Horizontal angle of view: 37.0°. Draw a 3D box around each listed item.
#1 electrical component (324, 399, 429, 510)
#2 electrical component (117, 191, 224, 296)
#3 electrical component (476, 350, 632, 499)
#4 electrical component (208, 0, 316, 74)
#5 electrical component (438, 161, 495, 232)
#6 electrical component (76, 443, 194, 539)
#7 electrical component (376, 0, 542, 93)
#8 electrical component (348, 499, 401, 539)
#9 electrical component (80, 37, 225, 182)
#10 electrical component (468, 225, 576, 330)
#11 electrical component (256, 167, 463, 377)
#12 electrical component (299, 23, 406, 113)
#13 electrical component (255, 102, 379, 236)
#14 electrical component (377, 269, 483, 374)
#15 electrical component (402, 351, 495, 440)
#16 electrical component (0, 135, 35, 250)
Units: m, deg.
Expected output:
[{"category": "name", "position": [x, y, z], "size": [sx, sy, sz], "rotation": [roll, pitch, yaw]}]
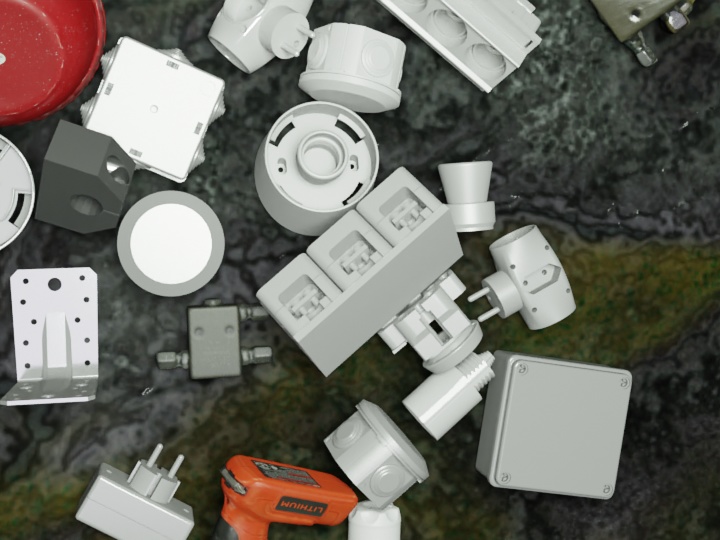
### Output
[{"category": "electrical component", "position": [0.014, 0.147, 0.861], "size": [0.051, 0.080, 0.080], "rotation": [-41, 99, -1]}, {"category": "electrical component", "position": [-0.147, -0.021, 0.834], "size": [0.080, 0.051, 0.080], "rotation": [-1, 93, -11]}, {"category": "electrical component", "position": [0.161, 0.128, 0.898], "size": [0.109, 0.056, 0.108], "rotation": [9, 92, -11]}, {"category": "electrical component", "position": [-0.066, -0.188, 0.831], "size": [0.077, 0.079, 0.044], "rotation": [-50, 144, -4]}, {"category": "electrical component", "position": [0.087, -0.060, 0.880], "size": [0.045, 0.045, 0.055], "rotation": [-5, 94, -10]}, {"category": "electrical component", "position": [-0.166, 0.174, 0.843], "size": [0.083, 0.047, 0.075], "rotation": [30, 87, -11]}, {"category": "electrical component", "position": [0.080, -0.209, 0.857], "size": [0.121, 0.079, 0.063], "rotation": [38, 57, -10]}, {"category": "electrical component", "position": [0.011, 0.223, 0.882], "size": [0.043, 0.043, 0.062], "rotation": [1, 94, -11]}, {"category": "electrical component", "position": [-0.159, -0.123, 0.827], "size": [0.100, 0.048, 0.099], "rotation": [23, 91, -14]}, {"category": "electrical component", "position": [0.128, 0.015, 0.892], "size": [0.079, 0.043, 0.077], "rotation": [-29, 98, -8]}, {"category": "electrical component", "position": [0.000, 0.000, 0.839], "size": [0.150, 0.089, 0.061], "rotation": [-41, 65, -6]}, {"category": "electrical component", "position": [-0.005, -0.156, 0.840], "size": [0.080, 0.080, 0.051], "rotation": [12, 86, -11]}, {"category": "electrical component", "position": [-0.033, -0.082, 0.858], "size": [0.099, 0.064, 0.099], "rotation": [2, 79, -9]}, {"category": "electrical component", "position": [0.062, 0.047, 0.874], "size": [0.078, 0.058, 0.057], "rotation": [-40, 99, 3]}, {"category": "electrical component", "position": [0.079, 0.097, 0.887], "size": [0.081, 0.043, 0.043], "rotation": [-42, 99, -6]}, {"category": "electrical component", "position": [-0.292, -0.058, 0.798], "size": [0.099, 0.064, 0.099], "rotation": [-1, 93, -11]}]
